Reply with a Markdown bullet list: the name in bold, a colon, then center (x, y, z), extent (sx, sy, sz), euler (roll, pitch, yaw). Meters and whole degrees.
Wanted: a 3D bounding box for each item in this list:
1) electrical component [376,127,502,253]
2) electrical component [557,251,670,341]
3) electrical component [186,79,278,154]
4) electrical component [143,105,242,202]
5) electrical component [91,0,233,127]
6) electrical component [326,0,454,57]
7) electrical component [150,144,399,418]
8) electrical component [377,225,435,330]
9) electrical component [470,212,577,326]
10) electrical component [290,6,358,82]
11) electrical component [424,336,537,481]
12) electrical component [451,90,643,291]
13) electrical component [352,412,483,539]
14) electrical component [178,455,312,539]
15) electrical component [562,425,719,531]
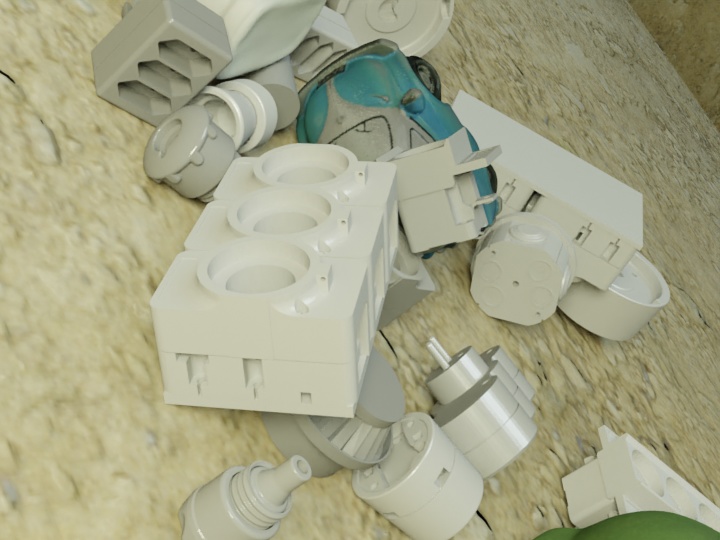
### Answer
- **electrical component**: center (0.045, -0.046, 0.639), extent (0.042, 0.081, 0.063), euler (-39, 114, -65)
- **electrical component**: center (0.219, 0.018, 0.981), extent (0.108, 0.060, 0.108), euler (22, 31, -14)
- **electrical component**: center (-0.079, -0.091, 0.650), extent (0.045, 0.045, 0.055), euler (52, 25, 0)
- **electrical component**: center (-0.086, -0.058, 0.599), extent (0.062, 0.048, 0.048), euler (40, 27, -40)
- **electrical component**: center (-0.117, -0.135, 0.619), extent (0.047, 0.066, 0.076), euler (27, 35, -42)
- **electrical component**: center (0.022, -0.238, 0.943), extent (0.108, 0.108, 0.060), euler (28, 28, -41)
- **electrical component**: center (-0.035, -0.002, 0.528), extent (0.150, 0.089, 0.061), euler (-73, 163, -57)
- **electrical component**: center (0.000, 0.000, 0.652), extent (0.089, 0.056, 0.050), euler (8, 50, -56)
- **electrical component**: center (0.126, 0.000, 0.837), extent (0.080, 0.080, 0.051), euler (48, 31, -8)
- **electrical component**: center (-0.049, -0.191, 0.827), extent (0.066, 0.047, 0.076), euler (12, 47, -54)
- **electrical component**: center (0.064, 0.071, 0.647), extent (0.073, 0.052, 0.138), euler (52, 11, -1)
- **electrical component**: center (0.143, -0.066, 0.915), extent (0.186, 0.060, 0.105), euler (30, 30, -2)
- **electrical component**: center (0.032, 0.111, 0.565), extent (0.047, 0.055, 0.055), euler (46, 26, -22)
- **electrical component**: center (-0.045, 0.096, 0.445), extent (0.035, 0.061, 0.035), euler (39, 28, -26)
- **electrical component**: center (0.202, 0.175, 0.756), extent (0.121, 0.063, 0.078), euler (38, 29, -27)
